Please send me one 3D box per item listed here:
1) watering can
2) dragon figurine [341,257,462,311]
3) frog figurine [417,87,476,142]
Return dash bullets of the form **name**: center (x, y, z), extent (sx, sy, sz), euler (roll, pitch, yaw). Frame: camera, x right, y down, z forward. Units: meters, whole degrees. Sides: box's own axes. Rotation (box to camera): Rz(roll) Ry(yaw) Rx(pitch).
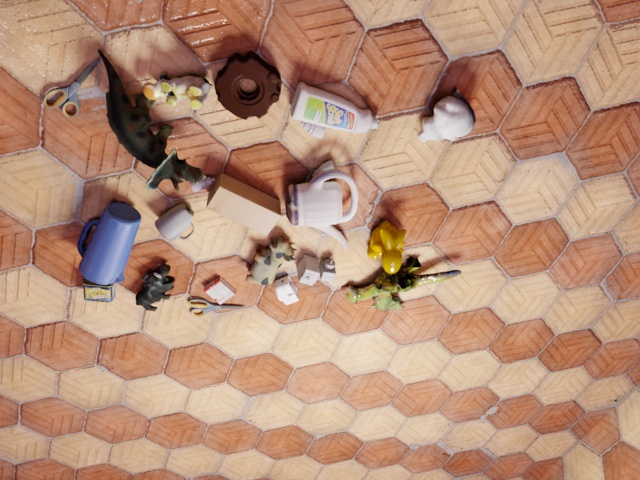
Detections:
- **watering can**: center (0.005, -0.081, 1.608), extent (0.224, 0.106, 0.339), euler (-3, 135, -4)
- **dragon figurine**: center (0.282, 0.178, 1.853), extent (0.410, 0.125, 0.237), euler (2, 143, -7)
- **frog figurine**: center (0.353, -0.332, 1.460), extent (0.159, 0.125, 0.135), euler (-34, 144, 3)
